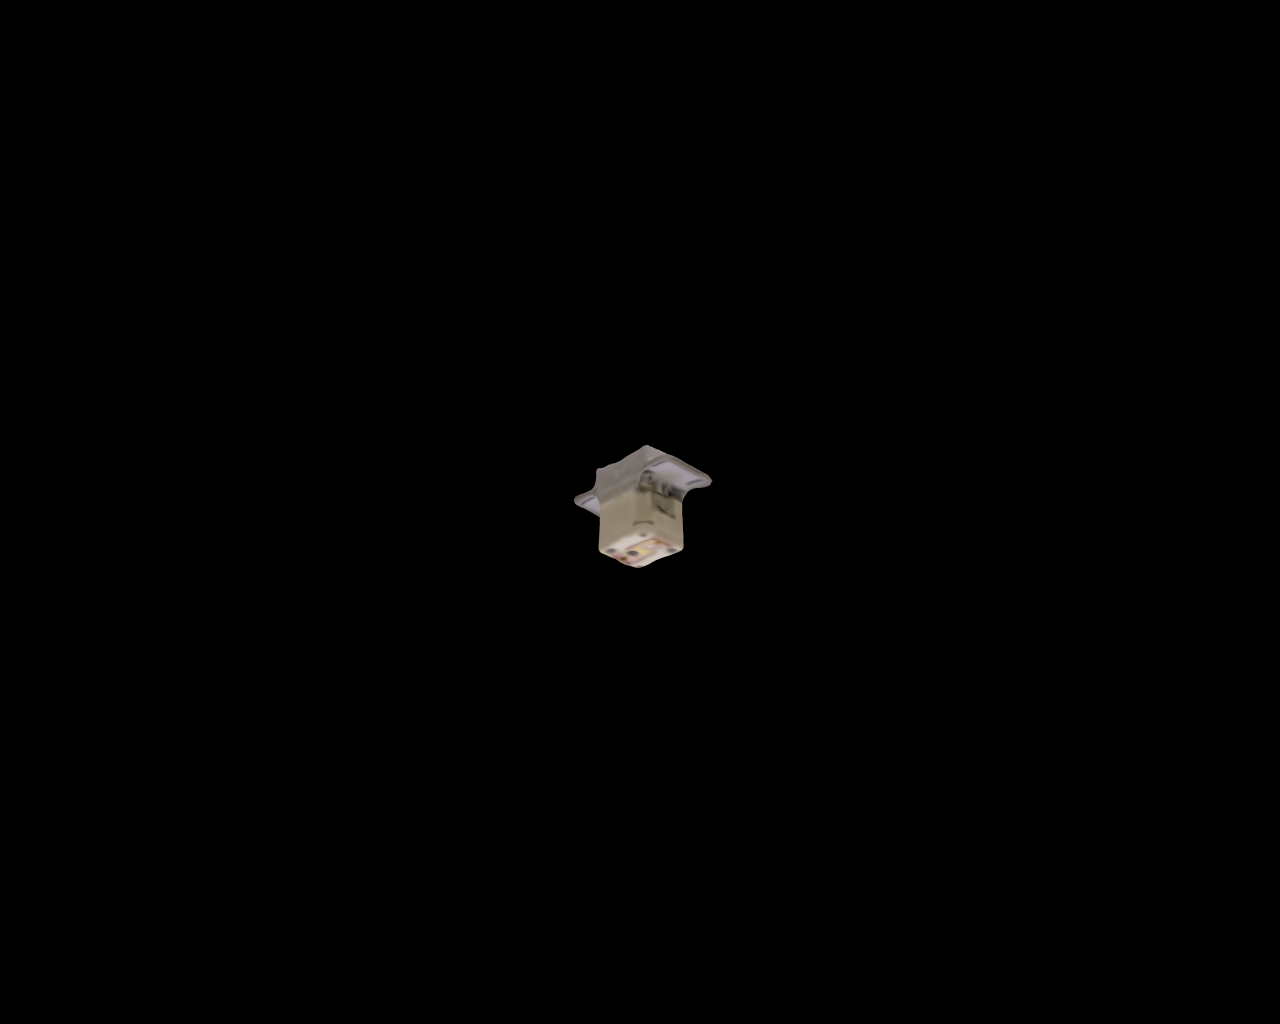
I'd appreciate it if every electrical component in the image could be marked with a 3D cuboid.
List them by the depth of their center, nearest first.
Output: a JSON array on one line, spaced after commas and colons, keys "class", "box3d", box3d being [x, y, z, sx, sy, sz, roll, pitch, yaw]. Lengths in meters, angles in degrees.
[{"class": "electrical component", "box3d": [0.001, -0.003, 0.650, 0.081, 0.064, 0.042, -25, -37, 38]}]
